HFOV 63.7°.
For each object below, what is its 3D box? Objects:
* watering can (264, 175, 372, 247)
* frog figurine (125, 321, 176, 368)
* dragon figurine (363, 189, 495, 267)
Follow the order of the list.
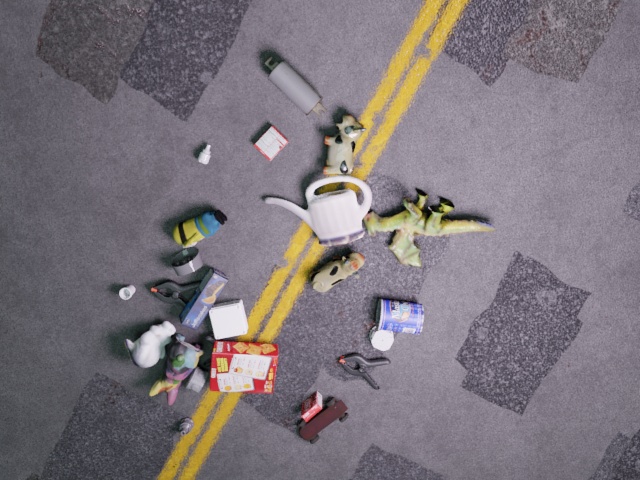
[{"bbox_3d":[0.005,-0.083,1.656,0.346,0.105,0.223,-12,100,15],"label":"watering can"},{"bbox_3d":[-0.551,0.349,1.716,0.160,0.125,0.134,-22,132,-5],"label":"frog figurine"},{"bbox_3d":[0.335,-0.019,1.677,0.410,0.124,0.238,23,116,-2],"label":"dragon figurine"}]
